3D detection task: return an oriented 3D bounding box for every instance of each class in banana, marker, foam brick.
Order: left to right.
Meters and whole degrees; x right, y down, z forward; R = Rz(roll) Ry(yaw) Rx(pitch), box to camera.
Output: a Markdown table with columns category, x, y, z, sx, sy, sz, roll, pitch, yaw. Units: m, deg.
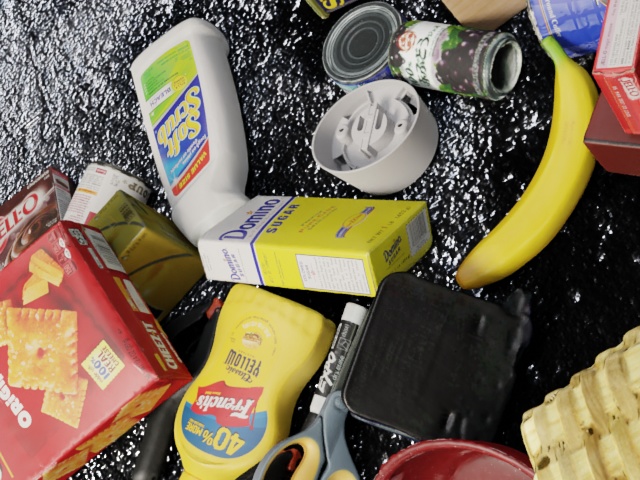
| category | x | y | z | sx | sy | sz | roll | pitch | yaw |
| --- | --- | --- | --- | --- | --- | --- | --- | --- | --- |
| marker | 0.010 | 0.109 | 0.852 | 0.020 | 0.020 | 0.121 | 11 | 75 | 39 |
| banana | 0.164 | -0.048 | 0.794 | 0.069 | 0.037 | 0.198 | 20 | 90 | 5 |
| foam brick | 0.238 | -0.077 | 0.759 | 0.078 | 0.053 | 0.051 | 11 | 75 | 37 |

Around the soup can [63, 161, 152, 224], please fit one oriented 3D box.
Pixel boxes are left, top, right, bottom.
| category | x | y | z | sx | sy | sz | roll | pitch | yaw |
| --- | --- | --- | --- | --- | --- | --- | --- | --- | --- |
| soup can | -0.215 | -0.018 | 1.045 | 0.069 | 0.068 | 0.102 | 12 | 75 | 39 |

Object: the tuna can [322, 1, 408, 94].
| category | x | y | z | sx | sy | sz | roll | pitch | yaw |
| --- | --- | --- | --- | --- | --- | --- | --- | --- | --- |
| tuna can | 0.045 | -0.170 | 0.955 | 0.086 | 0.033 | 0.086 | -16 | 59 | 29 |

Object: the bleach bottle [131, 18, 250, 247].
| category | x | y | z | sx | sy | sz | roll | pitch | yaw |
| --- | --- | --- | --- | --- | --- | --- | --- | --- | --- |
| bleach bottle | -0.109 | -0.089 | 1.009 | 0.103 | 0.068 | 0.251 | -33 | 55 | 19 |

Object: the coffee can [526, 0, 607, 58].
| category | x | y | z | sx | sy | sz | roll | pitch | yaw |
| --- | --- | --- | --- | --- | --- | --- | --- | --- | --- |
| coffee can | 0.234 | -0.197 | 0.788 | 0.141 | 0.102 | 0.103 | -9 | 63 | 33 |

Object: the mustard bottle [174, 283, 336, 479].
| category | x | y | z | sx | sy | sz | roll | pitch | yaw |
| --- | --- | --- | --- | --- | --- | --- | --- | --- | --- |
| mustard bottle | -0.066 | 0.137 | 0.866 | 0.096 | 0.058 | 0.191 | 19 | 80 | 28 |

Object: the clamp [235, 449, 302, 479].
| category | x | y | z | sx | sy | sz | roll | pitch | yaw |
| --- | --- | --- | --- | --- | --- | --- | --- | --- | --- |
| clamp | -0.048 | 0.254 | 0.773 | 0.036 | 0.164 | 0.209 | -23 | 31 | 46 |

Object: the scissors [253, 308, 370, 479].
| category | x | y | z | sx | sy | sz | roll | pitch | yaw |
| --- | --- | --- | --- | --- | --- | --- | --- | --- | --- |
| scissors | 0.023 | 0.144 | 0.817 | 0.201 | 0.096 | 0.016 | -49 | 7 | -30 |

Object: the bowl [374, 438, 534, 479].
| category | x | y | z | sx | sy | sz | roll | pitch | yaw |
| --- | --- | --- | --- | --- | --- | --- | --- | --- | --- |
| bowl | 0.112 | 0.189 | 0.685 | 0.162 | 0.055 | 0.162 | 13 | 116 | 30 |

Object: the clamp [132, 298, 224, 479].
| category | x | y | z | sx | sy | sz | roll | pitch | yaw |
| --- | --- | --- | --- | --- | --- | --- | --- | --- | --- |
| clamp | -0.129 | 0.131 | 0.928 | 0.171 | 0.039 | 0.120 | -47 | 51 | 7 |

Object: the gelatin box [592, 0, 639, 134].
| category | x | y | z | sx | sy | sz | roll | pitch | yaw |
| --- | --- | --- | --- | --- | --- | --- | --- | --- | --- |
| gelatin box | 0.214 | -0.127 | 0.716 | 0.030 | 0.073 | 0.089 | 0 | 62 | 34 |

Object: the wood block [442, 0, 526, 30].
| category | x | y | z | sx | sy | sz | roll | pitch | yaw |
| --- | --- | --- | --- | --- | --- | --- | --- | --- | --- |
| wood block | 0.178 | -0.273 | 0.875 | 0.206 | 0.090 | 0.091 | -35 | 51 | 17 |

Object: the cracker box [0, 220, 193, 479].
| category | x | y | z | sx | sy | sz | roll | pitch | yaw |
| --- | --- | --- | --- | --- | --- | --- | --- | --- | --- |
| cracker box | -0.237 | 0.112 | 0.886 | 0.214 | 0.072 | 0.164 | -38 | 72 | 10 |

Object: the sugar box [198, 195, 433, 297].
| category | x | y | z | sx | sy | sz | roll | pitch | yaw |
| --- | --- | --- | --- | --- | --- | --- | --- | --- | --- |
| sugar box | -0.006 | 0.001 | 0.872 | 0.177 | 0.048 | 0.093 | 6 | 30 | 35 |

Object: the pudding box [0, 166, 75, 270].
| category | x | y | z | sx | sy | sz | roll | pitch | yaw |
| --- | --- | --- | --- | --- | --- | --- | --- | --- | --- |
| pudding box | -0.304 | -0.010 | 1.123 | 0.114 | 0.039 | 0.090 | -34 | 51 | 17 |

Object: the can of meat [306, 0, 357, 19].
| category | x | y | z | sx | sy | sz | roll | pitch | yaw |
| --- | --- | --- | --- | --- | --- | --- | --- | --- | --- |
| can of meat | 0.016 | -0.261 | 0.979 | 0.084 | 0.102 | 0.057 | -19 | 57 | 24 |
